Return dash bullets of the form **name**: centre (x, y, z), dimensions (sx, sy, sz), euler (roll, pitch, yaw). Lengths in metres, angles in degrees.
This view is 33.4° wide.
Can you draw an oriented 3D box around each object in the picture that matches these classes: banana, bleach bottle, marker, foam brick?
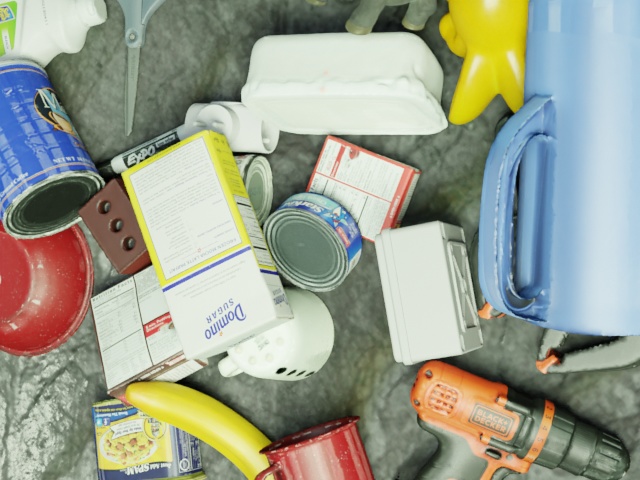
- **banana**: centre (-0.084, 0.182, 0.952), dimensions (0.198, 0.069, 0.037), euler (42, 116, -2)
- **bleach bottle**: centre (-0.327, -0.188, 1.070), dimensions (0.251, 0.068, 0.102), euler (-14, 84, 18)
- **marker**: centre (-0.171, -0.083, 1.029), dimensions (0.121, 0.020, 0.020), euler (-22, 81, 18)
- **foam brick**: centre (-0.181, -0.013, 1.014), dimensions (0.053, 0.051, 0.078), euler (-41, 75, 15)

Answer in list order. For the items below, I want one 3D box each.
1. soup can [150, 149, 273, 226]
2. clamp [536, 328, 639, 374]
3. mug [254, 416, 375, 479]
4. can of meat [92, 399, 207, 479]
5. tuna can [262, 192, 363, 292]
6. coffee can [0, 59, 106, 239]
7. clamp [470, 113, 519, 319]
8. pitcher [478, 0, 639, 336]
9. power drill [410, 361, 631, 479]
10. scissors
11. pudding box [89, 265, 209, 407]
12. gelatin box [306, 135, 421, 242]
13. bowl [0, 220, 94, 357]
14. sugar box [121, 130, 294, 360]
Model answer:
- **soup can**: centre (-0.101, -0.047, 0.977), dimensions (0.102, 0.068, 0.068), euler (4, 90, 20)
- **clamp**: centre (0.253, 0.030, 0.856), dimensions (0.210, 0.036, 0.164), euler (-35, 76, 17)
- **mug**: centre (-0.005, 0.208, 0.911), dimensions (0.093, 0.117, 0.081), euler (-24, 84, 51)
- **can of meat**: centre (-0.162, 0.187, 0.998), dimensions (0.102, 0.057, 0.084), euler (-9, 83, 20)
- **tuna can**: centre (-0.006, 0.001, 0.935), dimensions (0.086, 0.033, 0.086), euler (19, 131, 23)
- **coffee can**: centre (-0.280, -0.087, 1.018), dimensions (0.103, 0.102, 0.140), euler (-37, 69, 16)
- **clamp**: centre (0.182, -0.010, 0.880), dimensions (0.120, 0.039, 0.171), euler (19, 101, 36)
- **pitcher**: centre (0.194, -0.059, 0.754), dimensions (0.145, 0.149, 0.243), euler (1, 103, 18)
- **power drill**: centre (0.138, 0.210, 0.875), dimensions (0.184, 0.057, 0.188), euler (23, 98, 5)
- **scissors**: centre (-0.163, -0.208, 1.032), dimensions (0.096, 0.016, 0.202), euler (-12, 84, 20)
- **pudding box**: centre (-0.160, 0.084, 0.984), dimensions (0.090, 0.039, 0.113), euler (-29, 51, 11)
- **gelatin box**: centre (0.035, -0.044, 0.945), dimensions (0.089, 0.030, 0.073), euler (23, 98, 20)
- **bowl**: centre (-0.307, 0.037, 1.059), dimensions (0.162, 0.055, 0.162), euler (-1, 89, 20)
- **sugar box**: centre (-0.096, 0.004, 0.908), dimensions (0.093, 0.048, 0.176), euler (-25, 78, 19)
